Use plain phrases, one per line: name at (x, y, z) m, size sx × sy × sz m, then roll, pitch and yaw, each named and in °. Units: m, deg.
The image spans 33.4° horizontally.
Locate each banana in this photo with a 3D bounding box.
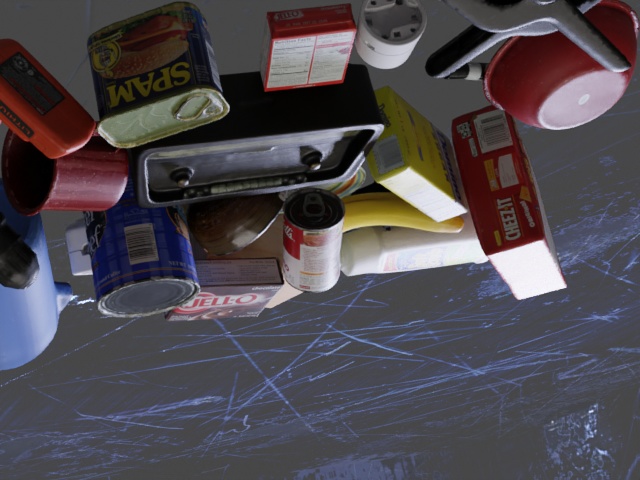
banana at (0.063, -0.024, 1.220) m, size 0.198 × 0.037 × 0.069 m, roll -10°, pitch 130°, yaw 26°

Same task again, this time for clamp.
clamp at (0.161, -0.205, 0.907) m, size 0.171 × 0.039 × 0.120 m, roll -22°, pitch 154°, yaw 6°
clamp at (0.185, -0.218, 0.849) m, size 0.209 × 0.036 × 0.165 m, roll 5°, pitch 127°, yaw -16°

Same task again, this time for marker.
marker at (0.168, -0.165, 1.045) m, size 0.120 × 0.020 × 0.020 m, roll -2°, pitch 157°, yaw -29°

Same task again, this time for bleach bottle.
bleach bottle at (0.113, 0.006, 1.367) m, size 0.250 × 0.068 × 0.103 m, roll -11°, pitch 158°, yaw -23°

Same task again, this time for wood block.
wood block at (-0.101, 0.013, 1.247) m, size 0.091 × 0.090 × 0.205 m, roll -27°, pitch 156°, yaw 31°

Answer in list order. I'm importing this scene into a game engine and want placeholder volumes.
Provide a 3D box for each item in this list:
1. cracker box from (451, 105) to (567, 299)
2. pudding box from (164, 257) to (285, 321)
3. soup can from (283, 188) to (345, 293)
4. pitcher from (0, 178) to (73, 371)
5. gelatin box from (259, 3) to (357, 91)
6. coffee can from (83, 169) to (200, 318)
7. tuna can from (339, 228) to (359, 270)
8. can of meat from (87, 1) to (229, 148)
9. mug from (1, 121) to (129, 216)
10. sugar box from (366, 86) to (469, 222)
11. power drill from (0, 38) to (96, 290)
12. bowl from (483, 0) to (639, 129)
cracker box at (0.215, -0.037, 1.207) m, size 0.072 × 0.164 × 0.213 m, roll -17°, pitch 160°, yaw 14°
pudding box at (-0.107, 0.054, 1.163) m, size 0.113 × 0.039 × 0.090 m, roll -3°, pitch 156°, yaw -27°
soup can at (-0.008, 0.001, 1.191) m, size 0.068 × 0.068 × 0.102 m, roll -9°, pitch 136°, yaw -12°
pitcher at (-0.350, 0.038, 1.103) m, size 0.145 × 0.149 × 0.243 m, roll 27°, pitch 151°, yaw 2°
gelatin box at (-0.012, -0.165, 0.914) m, size 0.073 × 0.030 × 0.089 m, roll -8°, pitch 158°, yaw -10°
coffee can at (-0.183, -0.006, 1.069) m, size 0.102 × 0.140 × 0.103 m, roll -12°, pitch 160°, yaw -5°
tuna can at (0.015, 0.013, 1.402) m, size 0.086 × 0.034 × 0.086 m, roll -12°, pitch 160°, yaw -5°
can of meat at (-0.131, -0.131, 0.847) m, size 0.102 × 0.084 × 0.057 m, roll -17°, pitch 160°, yaw 9°
mug at (-0.218, -0.072, 0.947) m, size 0.081 × 0.093 × 0.117 m, roll 0°, pitch 152°, yaw -45°
sugar box at (0.098, -0.085, 1.106) m, size 0.048 × 0.093 × 0.176 m, roll -21°, pitch 160°, yaw 24°
power drill at (-0.266, -0.059, 0.869) m, size 0.188 × 0.184 × 0.057 m, roll -35°, pitch -164°, yaw 34°
bowl at (0.241, -0.156, 1.026) m, size 0.162 × 0.055 × 0.162 m, roll -15°, pitch 152°, yaw -9°
